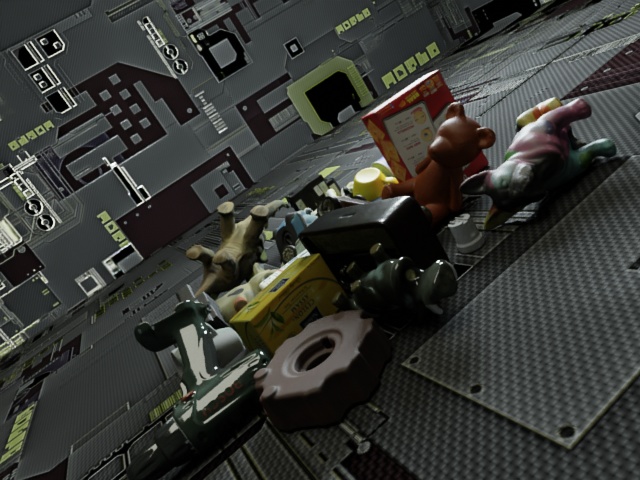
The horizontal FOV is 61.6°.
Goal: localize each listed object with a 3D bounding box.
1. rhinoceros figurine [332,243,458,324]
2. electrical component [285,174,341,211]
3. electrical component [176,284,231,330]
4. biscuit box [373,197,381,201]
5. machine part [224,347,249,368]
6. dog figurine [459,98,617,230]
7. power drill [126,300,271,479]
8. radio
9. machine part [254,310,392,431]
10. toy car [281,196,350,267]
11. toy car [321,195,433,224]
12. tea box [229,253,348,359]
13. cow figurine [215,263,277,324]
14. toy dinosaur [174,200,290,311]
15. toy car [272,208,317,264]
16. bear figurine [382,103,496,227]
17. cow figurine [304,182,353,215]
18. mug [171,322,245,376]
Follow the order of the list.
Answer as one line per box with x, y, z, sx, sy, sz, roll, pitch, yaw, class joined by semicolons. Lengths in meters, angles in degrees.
0.095;0.066;0.691;0.073;0.112;0.190;-60;15;-27;rhinoceros figurine
-0.007;-0.102;1.380;0.134;0.114;0.058;-36;20;-12;electrical component
-0.218;0.133;0.955;0.075;0.047;0.119;-42;44;-6;electrical component
0.095;-0.036;1.078;0.203;0.059;0.063;-22;17;36;biscuit box
-0.133;0.204;0.834;0.084;0.039;0.139;-21;20;52;machine part
0.309;-0.113;0.814;0.219;0.108;0.192;-35;16;-1;dog figurine
-0.190;0.194;0.748;0.232;0.085;0.207;-30;46;-13;power drill
0.077;0.015;0.819;0.073;0.131;0.230;-42;18;-27;radio
0.003;0.157;0.673;0.179;0.056;0.179;-29;15;9;machine part
-0.002;-0.003;1.044;0.201;0.056;0.073;-50;-32;16;toy car
0.090;-0.042;0.896;0.202;0.053;0.089;13;16;42;toy car
-0.045;0.109;0.837;0.068;0.098;0.169;-14;25;51;tea box
-0.145;0.121;1.033;0.195;0.085;0.127;-32;20;8;cow figurine
-0.172;0.013;1.180;0.105;0.198;0.471;20;45;17;toy dinosaur
-0.033;-0.003;1.182;0.103;0.109;0.161;-13;-12;-28;toy car
0.198;-0.117;0.894;0.132;0.120;0.195;-23;-31;-23;bear figurine
0.045;-0.082;1.304;0.167;0.068;0.098;-39;22;-10;cow figurine
-0.184;0.181;0.884;0.107;0.109;0.081;-28;18;-27;mug
